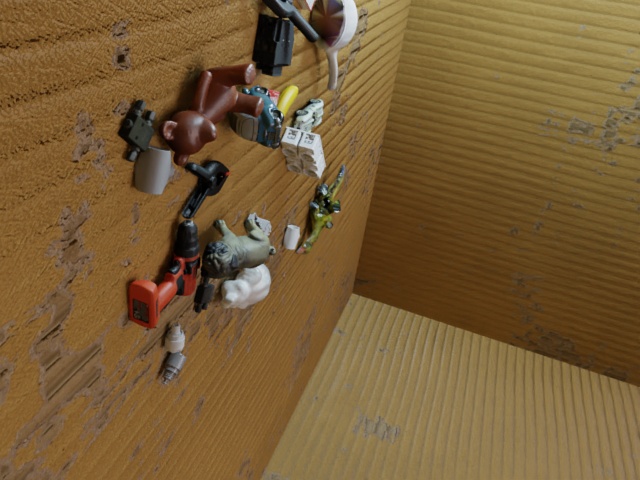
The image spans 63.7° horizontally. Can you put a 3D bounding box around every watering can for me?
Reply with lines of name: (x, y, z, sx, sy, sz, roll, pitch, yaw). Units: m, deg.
watering can: (0.044, -0.611, 1.551, 0.228, 0.104, 0.341, -47, 150, -62)

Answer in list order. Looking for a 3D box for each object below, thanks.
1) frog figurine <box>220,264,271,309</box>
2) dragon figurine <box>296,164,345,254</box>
frog figurine: (-0.202, 0.132, 1.413, 0.135, 0.122, 0.162, -57, -175, 20)
dragon figurine: (0.006, -0.107, 2.129, 0.419, 0.122, 0.238, -63, -179, -34)
